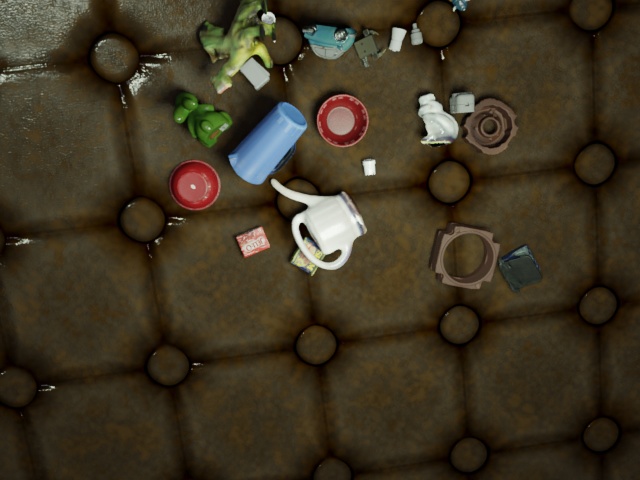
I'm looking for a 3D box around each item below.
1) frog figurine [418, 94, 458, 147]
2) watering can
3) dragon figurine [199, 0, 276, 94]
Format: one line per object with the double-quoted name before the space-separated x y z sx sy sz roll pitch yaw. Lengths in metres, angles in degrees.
"frog figurine" 0.368 -0.376 1.603 0.138 0.122 0.159 -1 92 -38
"watering can" 0.005 -0.082 1.621 0.225 0.103 0.349 -28 83 -9
"dragon figurine" -0.250 -0.617 1.497 0.242 0.121 0.414 -1 80 18
